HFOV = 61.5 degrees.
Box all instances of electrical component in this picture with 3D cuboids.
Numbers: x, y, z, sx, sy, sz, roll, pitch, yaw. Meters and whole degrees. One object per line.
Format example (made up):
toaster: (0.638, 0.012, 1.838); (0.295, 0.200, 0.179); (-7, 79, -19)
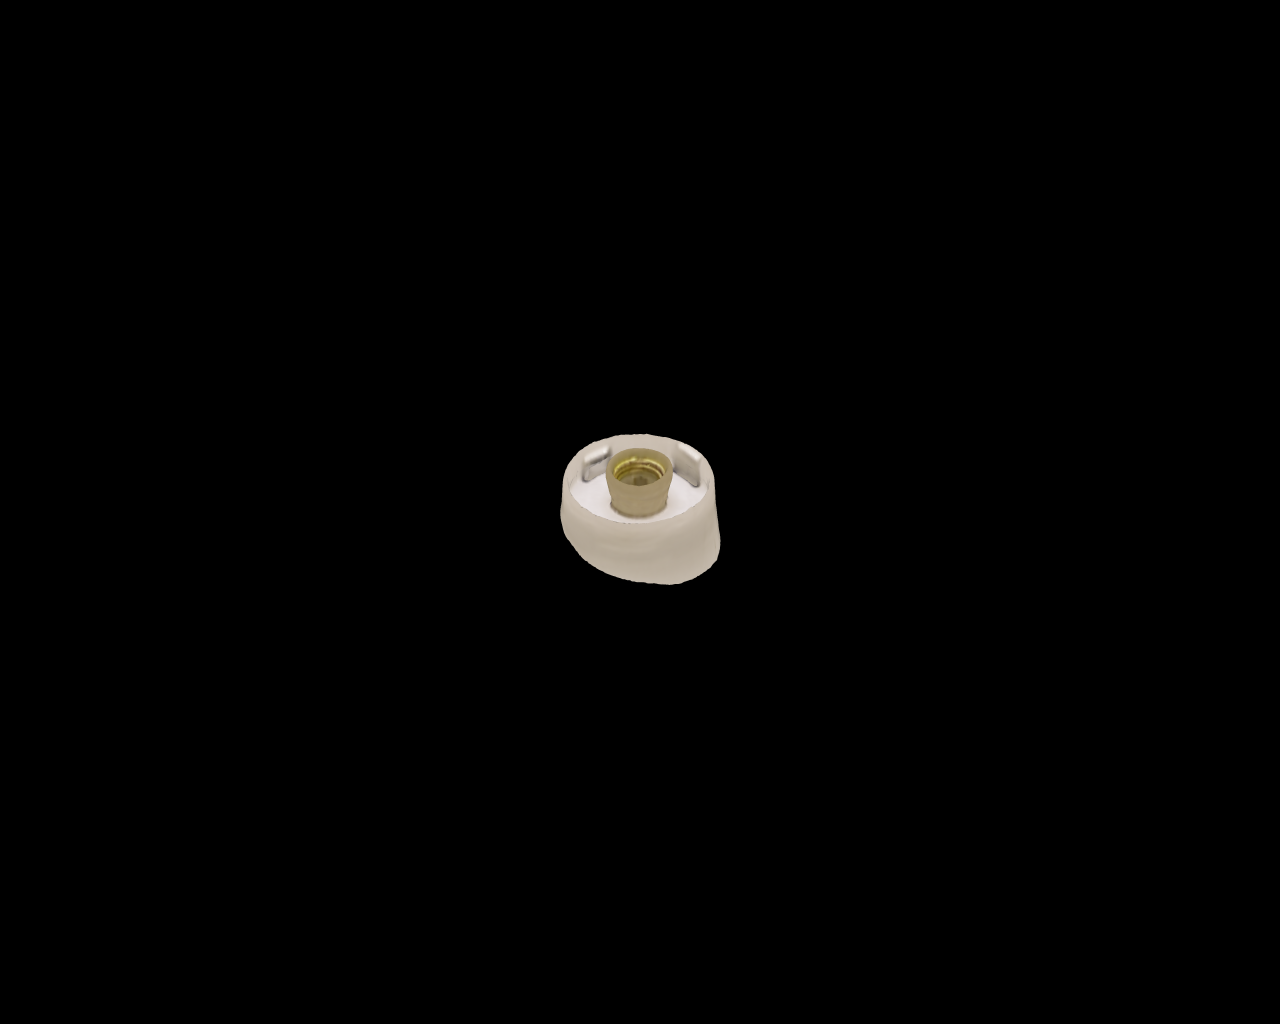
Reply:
electrical component: (0.001, -0.003, 0.650); (0.099, 0.064, 0.099); (0, 38, 0)
